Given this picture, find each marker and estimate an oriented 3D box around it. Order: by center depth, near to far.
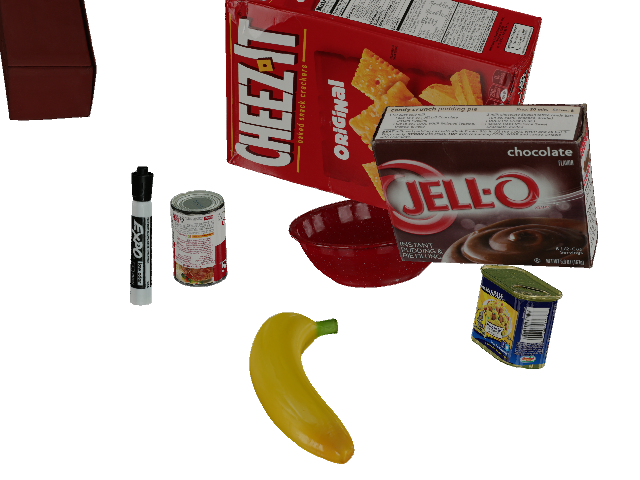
[{"bbox_3d":[-0.154,-0.004,0.918,0.020,0.121,0.020,3,16,-1],"label":"marker"}]

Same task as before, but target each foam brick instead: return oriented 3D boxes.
[{"bbox_3d":[-0.171,-0.120,0.661,0.051,0.078,0.053,-5,-29,-19],"label":"foam brick"}]

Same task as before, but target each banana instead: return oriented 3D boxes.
[{"bbox_3d":[-0.016,0.095,0.762,0.069,0.037,0.198,-2,23,-2],"label":"banana"}]

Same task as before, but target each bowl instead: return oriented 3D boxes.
[{"bbox_3d":[0.053,0.004,1.025,0.162,0.055,0.162,-7,17,2],"label":"bowl"}]

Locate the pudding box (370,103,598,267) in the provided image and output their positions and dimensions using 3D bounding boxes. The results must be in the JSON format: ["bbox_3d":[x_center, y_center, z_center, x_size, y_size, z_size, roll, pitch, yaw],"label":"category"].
[{"bbox_3d":[0.091,-0.030,0.584,0.114,0.090,0.039,0,45,21],"label":"pudding box"}]

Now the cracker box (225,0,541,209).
[{"bbox_3d":[0.038,-0.105,0.785,0.214,0.072,0.164,16,-42,10],"label":"cracker box"}]

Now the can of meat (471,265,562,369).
[{"bbox_3d":[0.209,0.082,1.150,0.057,0.084,0.102,2,16,-22],"label":"can of meat"}]

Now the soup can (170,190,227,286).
[{"bbox_3d":[-0.151,-0.003,1.320,0.068,0.102,0.068,0,26,0],"label":"soup can"}]
